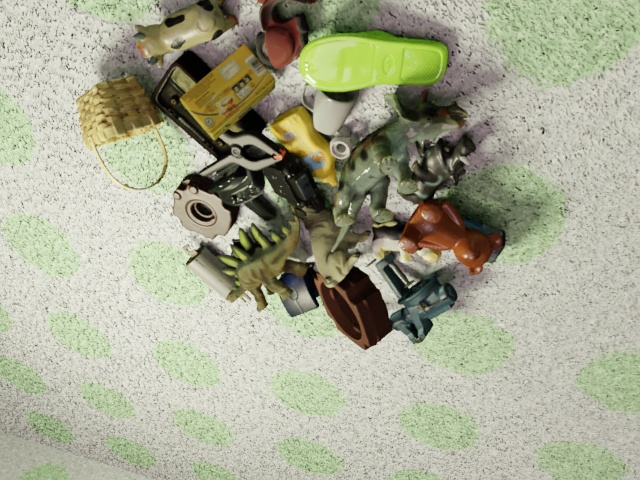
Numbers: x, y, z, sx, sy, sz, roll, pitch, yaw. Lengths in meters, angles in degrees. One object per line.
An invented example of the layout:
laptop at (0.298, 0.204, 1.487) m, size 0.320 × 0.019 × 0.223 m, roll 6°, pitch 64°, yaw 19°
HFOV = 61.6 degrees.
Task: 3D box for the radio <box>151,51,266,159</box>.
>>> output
radio at (-0.243, -0.280, 1.167) m, size 0.229 × 0.073 × 0.131 m, roll 43°, pitch 130°, yaw -18°

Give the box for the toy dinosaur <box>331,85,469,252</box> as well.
toy dinosaur at (0.110, -0.148, 1.089) m, size 0.131 × 0.192 × 0.405 m, roll 21°, pitch 141°, yaw -25°

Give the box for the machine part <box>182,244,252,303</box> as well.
machine part at (-0.291, 0.097, 1.510) m, size 0.243 × 0.079 × 0.079 m, roll 43°, pitch 130°, yaw -19°

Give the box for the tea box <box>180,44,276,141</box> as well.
tea box at (-0.181, -0.291, 1.066) m, size 0.169 × 0.068 × 0.098 m, roll -40°, pitch 95°, yaw -3°

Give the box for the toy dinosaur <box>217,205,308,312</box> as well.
toy dinosaur at (-0.138, 0.057, 1.321) m, size 0.198 × 0.105 × 0.471 m, roll 38°, pitch 138°, yaw -14°

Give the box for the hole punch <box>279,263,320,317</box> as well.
hole punch at (-0.055, 0.138, 1.454) m, size 0.142 × 0.092 × 0.115 m, roll -25°, pitch 113°, yaw 39°

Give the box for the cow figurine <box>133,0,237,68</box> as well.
cow figurine at (-0.272, -0.400, 1.039) m, size 0.195 × 0.127 × 0.085 m, roll -9°, pitch 123°, yaw 24°

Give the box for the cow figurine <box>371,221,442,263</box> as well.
cow figurine at (0.202, -0.001, 1.254) m, size 0.168 × 0.068 × 0.098 m, roll 6°, pitch 125°, yaw 14°

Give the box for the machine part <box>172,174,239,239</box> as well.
machine part at (-0.294, -0.081, 1.372) m, size 0.179 × 0.056 × 0.179 m, roll 10°, pitch 133°, yaw 11°

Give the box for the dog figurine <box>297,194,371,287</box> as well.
dog figurine at (-0.003, -0.004, 1.249) m, size 0.190 × 0.172 × 0.121 m, roll 32°, pitch 144°, yaw -9°

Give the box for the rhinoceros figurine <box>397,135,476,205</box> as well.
rhinoceros figurine at (0.240, -0.142, 1.110) m, size 0.112 × 0.073 × 0.190 m, roll 32°, pitch 133°, yaw -7°

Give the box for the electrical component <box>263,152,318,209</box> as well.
electrical component at (-0.066, -0.135, 1.191) m, size 0.134 × 0.058 × 0.114 m, roll 28°, pitch 155°, yaw 49°

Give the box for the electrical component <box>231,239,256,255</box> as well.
electrical component at (-0.199, 0.034, 1.441) m, size 0.075 × 0.048 × 0.119 m, roll -6°, pitch 127°, yaw 23°

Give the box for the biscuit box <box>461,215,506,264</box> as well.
biscuit box at (0.309, -0.016, 1.202) m, size 0.203 × 0.059 × 0.062 m, roll 22°, pitch 132°, yaw 2°

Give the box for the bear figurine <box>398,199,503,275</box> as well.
bear figurine at (0.273, 0.002, 1.108) m, size 0.196 × 0.132 × 0.120 m, roll 35°, pitch 115°, yaw 1°

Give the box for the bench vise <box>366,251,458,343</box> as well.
bench vise at (0.212, 0.128, 1.332) m, size 0.240 × 0.129 × 0.223 m, roll 52°, pitch 140°, yaw 1°

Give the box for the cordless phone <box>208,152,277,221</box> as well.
cordless phone at (-0.157, -0.111, 1.283) m, size 0.147 × 0.089 × 0.184 m, roll -20°, pitch 130°, yaw 43°

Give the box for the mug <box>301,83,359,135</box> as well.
mug at (0.013, -0.267, 1.081) m, size 0.110 × 0.081 × 0.107 m, roll 17°, pitch 142°, yaw -2°

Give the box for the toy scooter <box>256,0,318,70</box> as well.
toy scooter at (-0.058, -0.408, 0.990) m, size 0.135 × 0.075 × 0.183 m, roll 3°, pitch 125°, yaw 17°

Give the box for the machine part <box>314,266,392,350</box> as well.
machine part at (0.083, 0.159, 1.352) m, size 0.202 × 0.087 × 0.200 m, roll 31°, pitch 146°, yaw 55°
